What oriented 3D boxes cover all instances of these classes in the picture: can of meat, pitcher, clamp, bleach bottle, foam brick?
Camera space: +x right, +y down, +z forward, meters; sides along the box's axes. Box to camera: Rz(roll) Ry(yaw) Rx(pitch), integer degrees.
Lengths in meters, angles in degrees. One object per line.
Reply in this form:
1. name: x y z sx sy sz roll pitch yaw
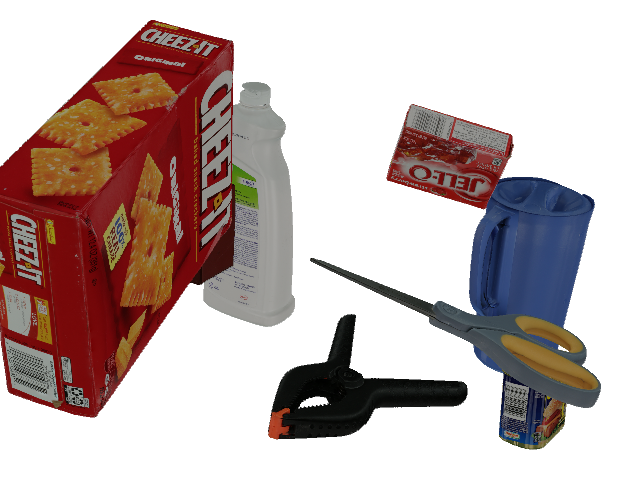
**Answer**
1. can of meat: 0.234 0.171 1.164 0.058 0.084 0.101 11 16 30
2. pitcher: 0.257 0.050 1.368 0.149 0.243 0.145 5 23 2
3. clamp: 0.035 0.147 1.041 0.165 0.036 0.209 25 31 28
4. bleach bottle: -0.069 -0.040 1.122 0.103 0.251 0.068 17 27 23
5. foam brick: -0.107 -0.011 0.903 0.053 0.078 0.051 13 23 27

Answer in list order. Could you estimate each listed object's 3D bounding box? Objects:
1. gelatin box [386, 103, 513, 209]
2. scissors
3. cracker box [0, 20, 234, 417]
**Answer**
1. gelatin box: 0.105 -0.067 0.877 0.089 0.030 0.073 18 -33 2
2. scissors: 0.097 0.049 0.713 0.202 0.016 0.096 29 24 17
3. cracker box: -0.124 -0.018 0.685 0.072 0.164 0.213 16 40 13
